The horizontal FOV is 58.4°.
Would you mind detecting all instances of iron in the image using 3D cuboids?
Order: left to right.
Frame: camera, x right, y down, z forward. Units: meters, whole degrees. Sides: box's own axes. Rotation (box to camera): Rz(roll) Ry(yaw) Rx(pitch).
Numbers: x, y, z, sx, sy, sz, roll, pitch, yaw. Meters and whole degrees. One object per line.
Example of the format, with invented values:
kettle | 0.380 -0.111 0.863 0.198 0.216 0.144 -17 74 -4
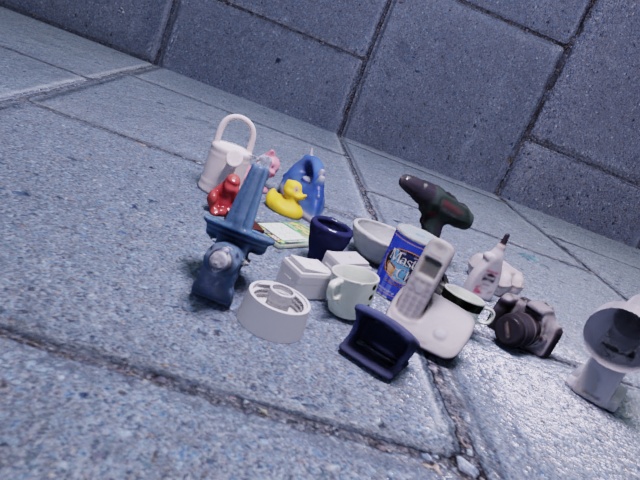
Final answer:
iron | -0.023 -0.152 1.526 0.119 0.141 0.257 15 19 -20

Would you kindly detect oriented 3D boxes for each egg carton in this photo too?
egg carton | 0.463 0.091 1.514 0.107 0.069 0.150 10 21 -33

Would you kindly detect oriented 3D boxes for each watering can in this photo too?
watering can | -0.209 -0.199 1.353 0.101 0.194 0.172 7 23 -39

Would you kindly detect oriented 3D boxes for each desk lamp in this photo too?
desk lamp | 0.546 0.200 1.057 0.117 0.213 0.204 33 20 30

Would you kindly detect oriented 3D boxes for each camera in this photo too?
camera | 0.411 0.166 1.181 0.137 0.101 0.142 5 25 -43

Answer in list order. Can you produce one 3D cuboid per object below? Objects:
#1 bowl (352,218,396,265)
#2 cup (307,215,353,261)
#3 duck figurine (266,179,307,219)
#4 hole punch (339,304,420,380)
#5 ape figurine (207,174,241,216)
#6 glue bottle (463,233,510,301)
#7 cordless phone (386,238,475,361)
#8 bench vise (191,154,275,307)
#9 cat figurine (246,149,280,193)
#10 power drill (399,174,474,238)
bowl | 0.143 0.016 1.345 0.167 0.075 0.167 20 18 -6
cup | 0.011 0.004 1.187 0.092 0.095 0.117 20 18 -8
duck figurine | -0.080 -0.110 1.426 0.104 0.086 0.078 28 18 17
hole punch | 0.098 0.145 0.885 0.108 0.091 0.101 29 19 22
ape figurine | -0.201 -0.101 1.245 0.078 0.092 0.076 19 18 -9
glue bottle | 0.408 0.061 1.366 0.078 0.173 0.037 14 19 -24
cordless phone | 0.208 0.101 0.991 0.147 0.185 0.094 28 18 17
bench vise | -0.116 -0.017 0.891 0.122 0.220 0.207 15 19 -20
cat figurine | -0.160 -0.191 1.515 0.128 0.118 0.067 7 23 -39
power drill | 0.262 -0.040 1.427 0.230 0.208 0.075 15 19 -22
